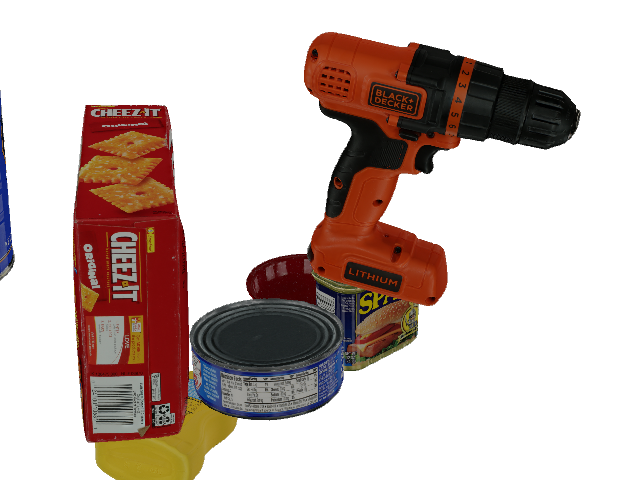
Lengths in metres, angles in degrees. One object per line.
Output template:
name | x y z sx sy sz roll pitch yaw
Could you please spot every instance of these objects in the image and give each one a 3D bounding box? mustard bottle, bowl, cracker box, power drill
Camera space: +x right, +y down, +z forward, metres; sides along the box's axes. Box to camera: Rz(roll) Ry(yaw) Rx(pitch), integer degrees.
mustard bottle | -0.134 0.173 1.039 0.096 0.058 0.191 7 18 16
bowl | -0.005 0.074 1.209 0.162 0.055 0.162 4 26 -2
cracker box | -0.133 0.013 0.757 0.072 0.164 0.214 -2 26 -9
power drill | 0.070 -0.046 0.748 0.184 0.188 0.057 16 36 9

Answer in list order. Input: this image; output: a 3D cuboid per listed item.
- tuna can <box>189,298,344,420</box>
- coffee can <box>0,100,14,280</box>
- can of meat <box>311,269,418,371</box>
tuna can | -0.029 0.065 0.596 0.086 0.034 0.086 -1 22 0
coffee can | -0.221 -0.049 0.572 0.103 0.140 0.103 3 26 -2
can of meat | 0.042 0.057 0.941 0.101 0.084 0.058 -21 32 -36
